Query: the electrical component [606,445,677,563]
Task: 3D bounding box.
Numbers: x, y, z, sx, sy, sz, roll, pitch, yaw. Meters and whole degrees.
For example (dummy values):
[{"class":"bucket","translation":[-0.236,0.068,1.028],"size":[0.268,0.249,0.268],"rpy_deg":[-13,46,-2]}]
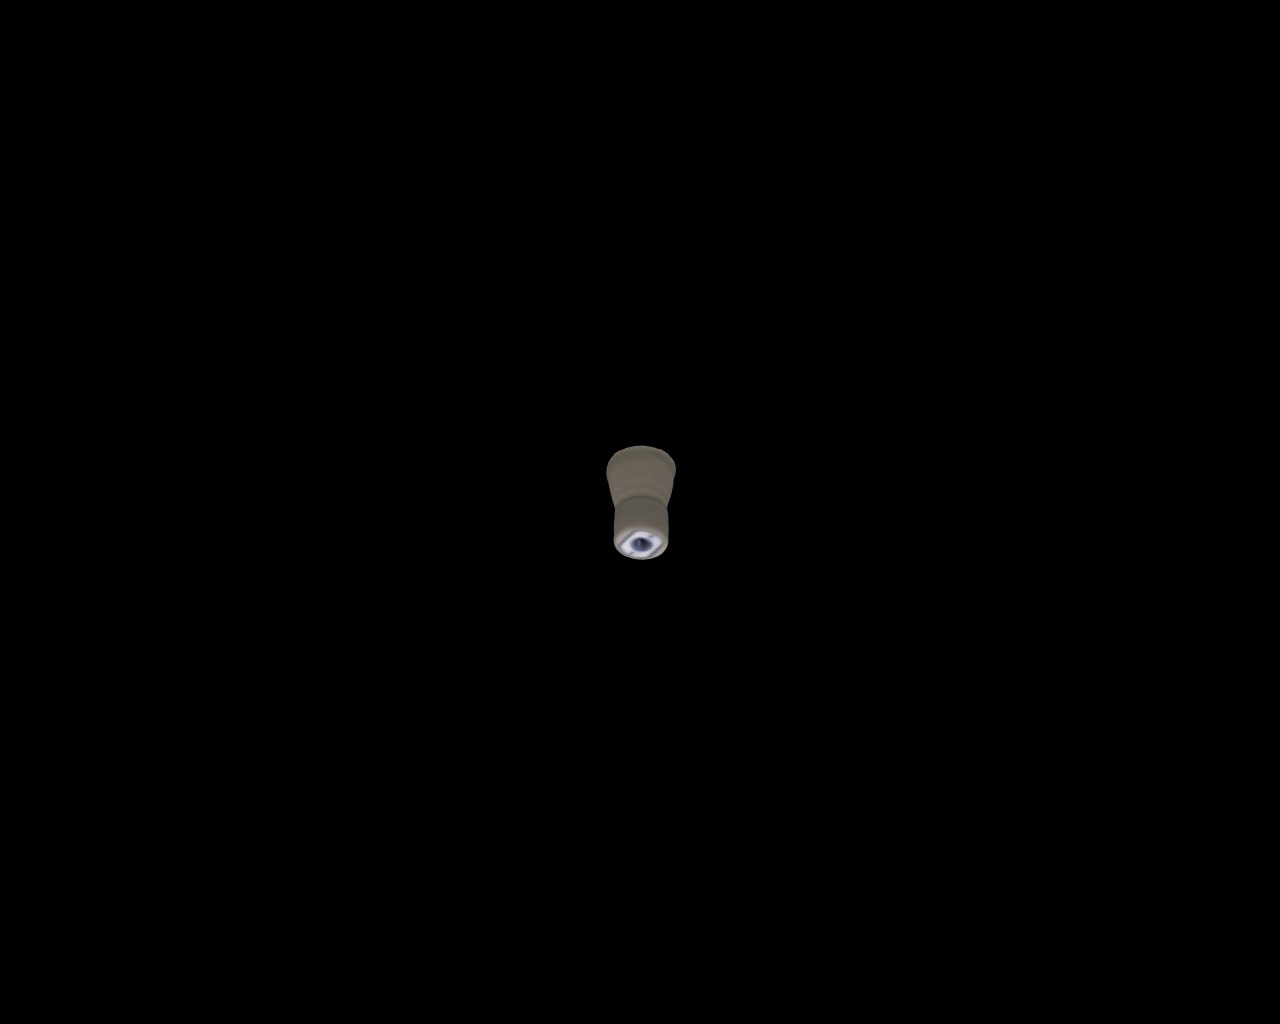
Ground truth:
[{"class":"electrical component","translation":[0.001,-0.003,0.650],"size":[0.044,0.065,0.044],"rpy_deg":[0,-41,0]}]
